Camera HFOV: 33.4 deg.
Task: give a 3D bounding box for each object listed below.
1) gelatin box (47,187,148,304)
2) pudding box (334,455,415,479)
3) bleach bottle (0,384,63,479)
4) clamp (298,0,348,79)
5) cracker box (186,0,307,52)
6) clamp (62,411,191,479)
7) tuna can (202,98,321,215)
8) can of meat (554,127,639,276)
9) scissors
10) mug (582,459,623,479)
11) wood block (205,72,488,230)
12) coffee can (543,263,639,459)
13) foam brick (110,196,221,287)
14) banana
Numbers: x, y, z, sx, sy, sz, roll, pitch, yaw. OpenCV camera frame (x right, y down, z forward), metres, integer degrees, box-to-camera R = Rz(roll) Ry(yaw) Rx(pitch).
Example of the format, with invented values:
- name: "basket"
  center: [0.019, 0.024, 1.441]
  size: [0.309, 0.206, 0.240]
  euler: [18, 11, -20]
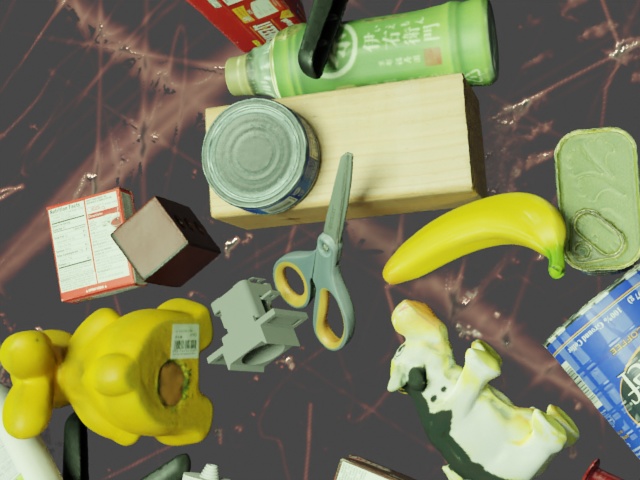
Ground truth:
- name: "gelatin box"
  center: [-0.196, 0.005, 0.939]
  size: [0.073, 0.030, 0.089]
  euler: [-14, 79, 16]
- name: "pudding box"
  center: [0.056, 0.231, 0.833]
  size: [0.114, 0.039, 0.090]
  euler: [19, 90, 20]
- name: "bleach bottle"
  center: [-0.249, 0.217, 0.849]
  size: [0.102, 0.068, 0.251]
  euler: [-48, 42, 0]
- name: "clamp"
  center: [0.022, -0.220, 0.854]
  size: [0.164, 0.036, 0.210]
  euler: [-30, 53, -6]
- name: "cracker box"
  center: [-0.085, -0.280, 0.867]
  size: [0.072, 0.164, 0.214]
  euler: [-17, 79, 12]
- name: "clamp"
  center: [-0.200, 0.225, 0.888]
  size: [0.120, 0.039, 0.171]
  euler: [24, 64, 27]
- name: "tuna can"
  center: [-0.045, -0.063, 0.803]
  size: [0.086, 0.033, 0.086]
  euler: [-2, 84, 17]
- name: "can of meat"
  center: [0.208, -0.025, 0.792]
  size: [0.057, 0.083, 0.102]
  euler: [-5, 82, 16]
- name: "scissors"
  center: [-0.005, 0.001, 0.825]
  size: [0.016, 0.202, 0.096]
  euler: [-32, 45, -32]
- name: "mug"
  center: [0.208, 0.220, 0.739]
  size: [0.082, 0.093, 0.117]
  euler: [24, 131, 23]
- name: "wood block"
  center: [0.022, -0.066, 0.849]
  size: [0.206, 0.090, 0.090]
  euler: [-6, 82, 16]
- name: "coffee can"
  center: [0.244, 0.097, 0.758]
  size: [0.103, 0.102, 0.140]
  euler: [-41, 74, 9]
- name: "foam brick"
  center: [-0.127, 0.003, 0.894]
  size: [0.051, 0.078, 0.053]
  euler: [-40, 77, 8]
- name: "banana"
  center: [0.118, -0.002, 0.797]
  size: [0.037, 0.198, 0.069]
  euler: [47, 64, -19]
